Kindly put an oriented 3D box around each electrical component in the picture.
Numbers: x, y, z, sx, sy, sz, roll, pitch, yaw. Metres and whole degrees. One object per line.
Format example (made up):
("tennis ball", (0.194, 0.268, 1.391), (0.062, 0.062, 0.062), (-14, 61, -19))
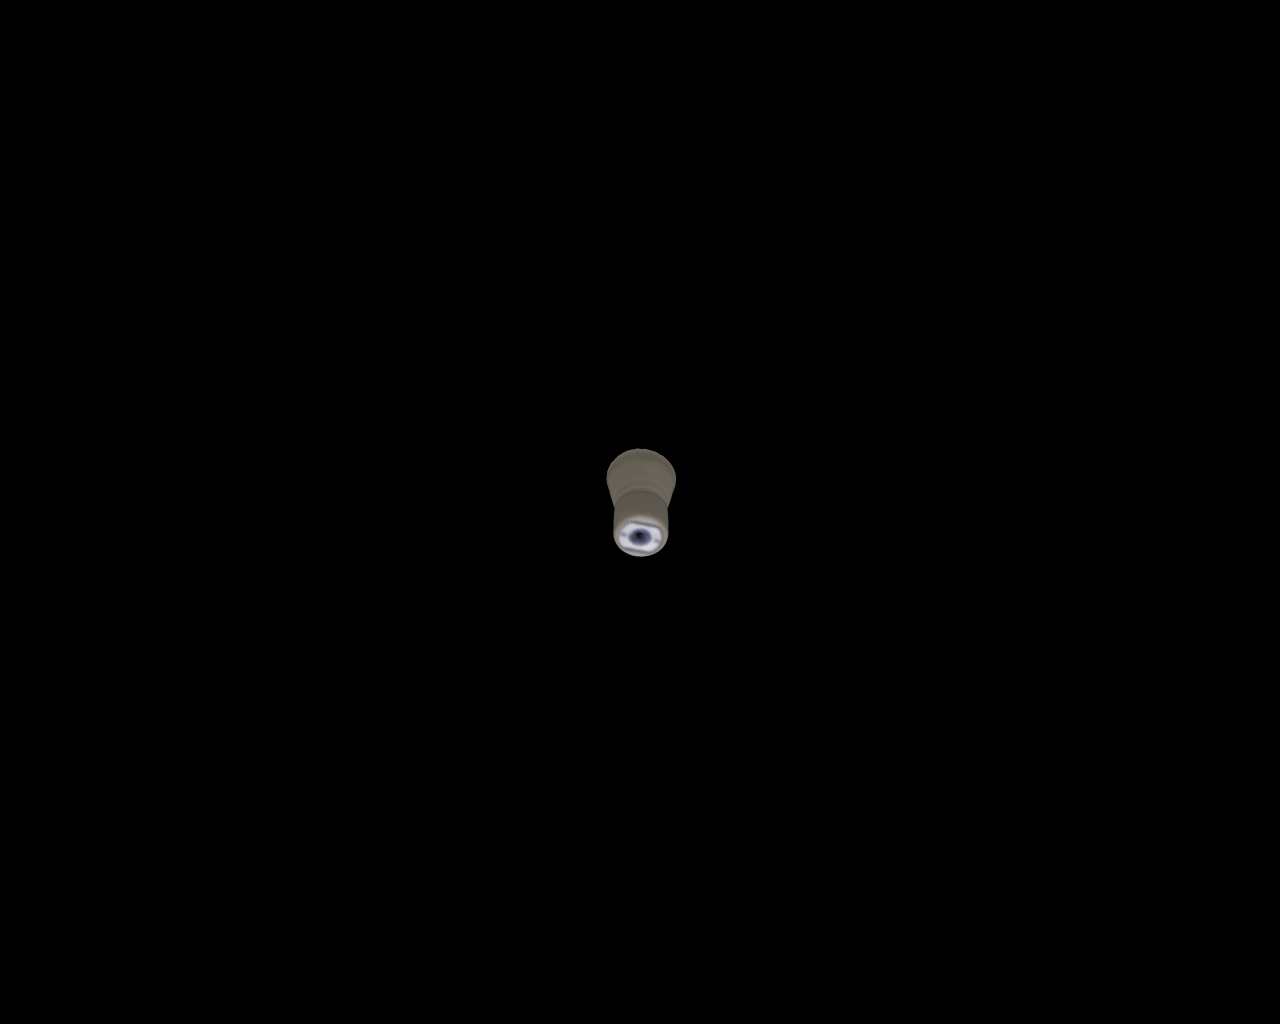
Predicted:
("electrical component", (0.001, -0.003, 0.650), (0.044, 0.044, 0.065), (0, 37, 0))
